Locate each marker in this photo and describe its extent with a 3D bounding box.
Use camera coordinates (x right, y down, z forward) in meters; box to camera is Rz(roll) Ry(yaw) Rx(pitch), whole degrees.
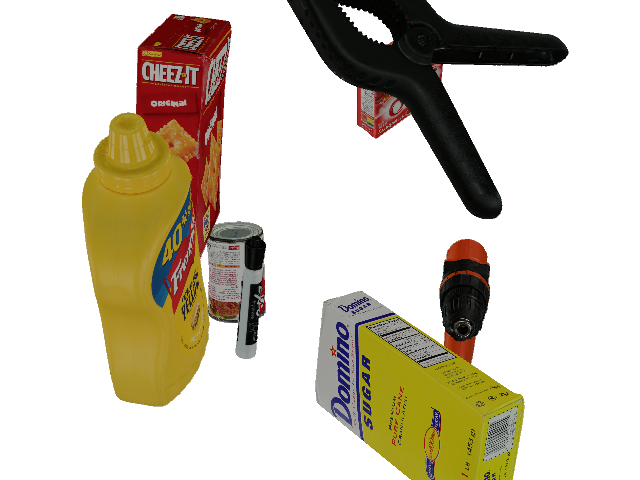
[{"bbox_3d":[-0.062,0.051,0.948,0.020,0.121,0.020,6,28,-3],"label":"marker"}]

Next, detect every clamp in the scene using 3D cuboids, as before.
[{"bbox_3d":[0.063,-0.117,0.720,0.210,0.164,0.036,26,-30,-11],"label":"clamp"}]

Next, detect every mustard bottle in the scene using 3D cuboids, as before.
[{"bbox_3d":[-0.102,0.005,0.623,0.058,0.192,0.096,9,46,9],"label":"mustard bottle"}]

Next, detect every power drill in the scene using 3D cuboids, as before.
[{"bbox_3d":[0.151,0.112,1.151,0.057,0.188,0.184,7,25,8],"label":"power drill"}]

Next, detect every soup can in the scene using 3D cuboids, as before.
[{"bbox_3d":[-0.099,0.036,1.238,0.068,0.102,0.068,0,19,0],"label":"soup can"}]

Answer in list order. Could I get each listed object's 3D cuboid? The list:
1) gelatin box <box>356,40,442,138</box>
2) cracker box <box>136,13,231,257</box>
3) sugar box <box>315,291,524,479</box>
[{"bbox_3d":[0.073,-0.145,0.964,0.089,0.073,0.030,-35,58,-25],"label":"gelatin box"},{"bbox_3d":[-0.136,-0.103,1.067,0.072,0.214,0.164,7,23,1],"label":"cracker box"},{"bbox_3d":[0.064,0.115,0.765,0.048,0.093,0.176,-14,30,-37],"label":"sugar box"}]
